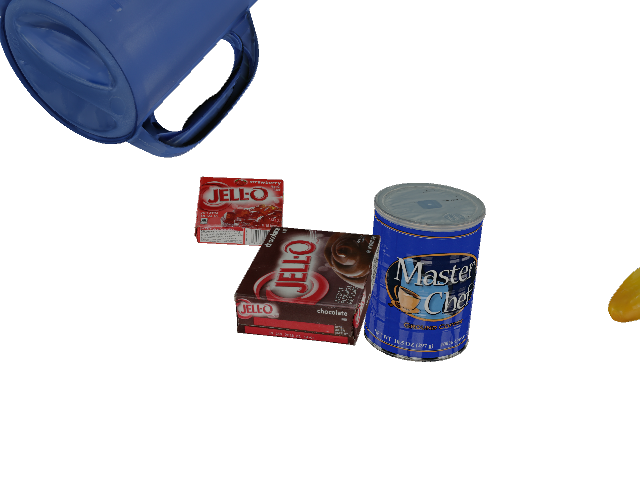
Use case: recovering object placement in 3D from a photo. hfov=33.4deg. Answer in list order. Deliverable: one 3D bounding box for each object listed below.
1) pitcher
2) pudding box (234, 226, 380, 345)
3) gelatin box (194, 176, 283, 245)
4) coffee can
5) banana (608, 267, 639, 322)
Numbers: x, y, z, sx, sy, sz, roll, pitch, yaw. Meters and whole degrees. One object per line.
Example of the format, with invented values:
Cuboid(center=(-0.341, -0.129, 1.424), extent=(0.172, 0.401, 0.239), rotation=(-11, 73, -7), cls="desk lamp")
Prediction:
Cuboid(center=(-0.119, -0.189, 0.848), extent=(0.145, 0.149, 0.242), rotation=(21, 53, 28), cls="pitcher")
Cuboid(center=(-0.007, 0.032, 0.804), extent=(0.090, 0.039, 0.113), rotation=(6, 27, 10), cls="pudding box")
Cuboid(center=(-0.083, -0.031, 1.106), extent=(0.089, 0.073, 0.030), rotation=(3, -43, -3), cls="gelatin box")
Cuboid(center=(0.097, 0.028, 1.009), extent=(0.103, 0.140, 0.103), rotation=(3, 24, -1), cls="coffee can")
Cuboid(center=(0.292, 0.023, 0.739), extent=(0.198, 0.037, 0.069), rotation=(-3, 34, 1), cls="banana")
